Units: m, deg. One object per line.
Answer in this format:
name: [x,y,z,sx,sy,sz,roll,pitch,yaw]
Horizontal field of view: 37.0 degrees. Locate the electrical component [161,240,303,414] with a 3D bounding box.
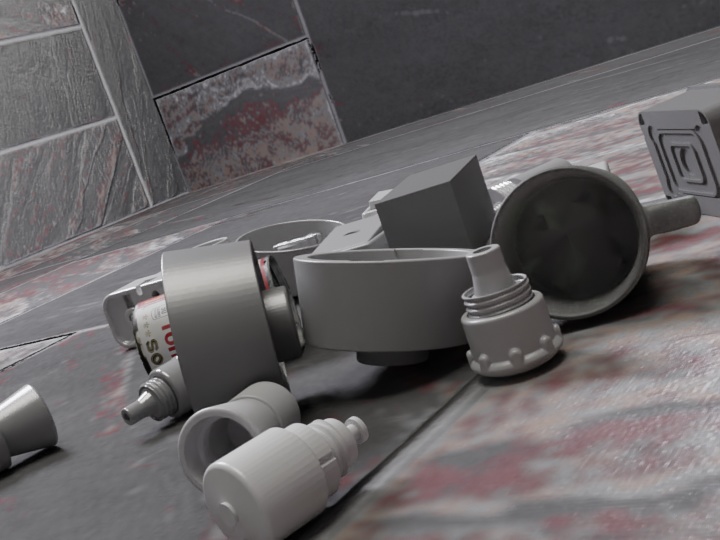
electrical component: [-0.065,0.035,0.591,0.060,0.108,0.108,-14,9,-3]

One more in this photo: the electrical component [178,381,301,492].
electrical component: [-0.054,0.078,0.517,0.044,0.044,0.065,-16,5,18]

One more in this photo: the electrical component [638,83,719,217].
electrical component: [0.241,-0.082,0.713,0.057,0.078,0.113,-24,10,-4]

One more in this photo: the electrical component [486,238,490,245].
electrical component: [0.105,-0.012,0.693,0.045,0.045,0.055,-16,10,19]

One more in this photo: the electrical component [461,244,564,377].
electrical component: [0.070,0.019,0.531,0.048,0.062,0.048,-19,10,3]

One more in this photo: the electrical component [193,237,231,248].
electrical component: [-0.147,0.002,1.075,0.058,0.057,0.078,-20,9,-1]

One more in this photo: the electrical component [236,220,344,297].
electrical component: [-0.054,-0.013,0.952,0.099,0.064,0.099,-19,9,3]

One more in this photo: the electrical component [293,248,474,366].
electrical component: [0.017,0.021,0.604,0.108,0.060,0.108,-2,4,0]

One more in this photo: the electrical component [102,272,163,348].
electrical component: [-0.178,0.031,0.988,0.095,0.053,0.059,-15,11,26]

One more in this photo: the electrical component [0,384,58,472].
electrical component: [-0.232,0.106,0.700,0.055,0.045,0.045,-26,11,-31]

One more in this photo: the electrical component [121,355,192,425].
electrical component: [-0.121,0.077,0.671,0.035,0.035,0.061,-9,16,48]

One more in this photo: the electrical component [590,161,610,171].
electrical component: [0.142,-0.037,0.748,0.076,0.047,0.083,-17,10,15]

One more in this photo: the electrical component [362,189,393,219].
electrical component: [0.056,-0.046,0.930,0.096,0.061,0.061,-17,10,14]

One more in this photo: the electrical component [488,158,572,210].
electrical component: [0.139,-0.059,0.887,0.081,0.043,0.043,-24,11,-26]

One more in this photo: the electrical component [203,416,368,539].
electrical component: [-0.027,0.082,0.437,0.078,0.040,0.040,-28,12,-40]

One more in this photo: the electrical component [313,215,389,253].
electrical component: [0.000,0.000,0.782,0.062,0.061,0.096,-15,10,25]
